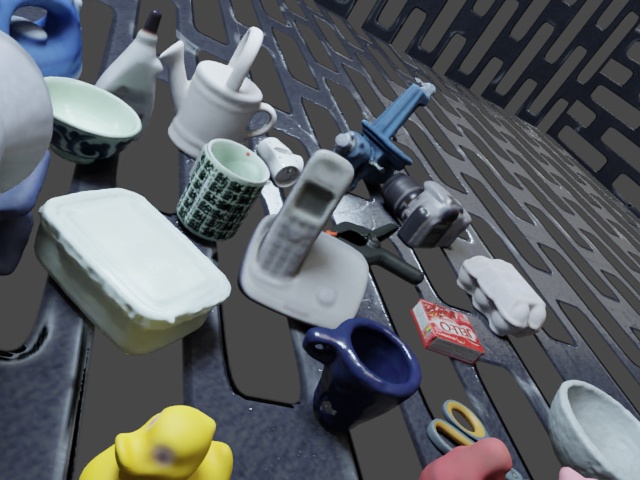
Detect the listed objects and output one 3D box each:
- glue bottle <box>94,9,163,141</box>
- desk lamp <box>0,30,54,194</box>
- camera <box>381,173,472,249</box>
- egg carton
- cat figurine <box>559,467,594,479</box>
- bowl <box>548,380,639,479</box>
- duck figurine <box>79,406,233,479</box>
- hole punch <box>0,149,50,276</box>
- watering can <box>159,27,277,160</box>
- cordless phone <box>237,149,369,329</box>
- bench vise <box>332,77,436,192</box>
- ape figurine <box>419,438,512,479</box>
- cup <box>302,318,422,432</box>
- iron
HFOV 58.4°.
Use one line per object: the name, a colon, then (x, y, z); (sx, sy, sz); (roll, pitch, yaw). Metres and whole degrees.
glue bottle: (-0.234, -0.208, 0.719); (0.078, 0.173, 0.037); (9, 36, -39)
desk lamp: (-0.242, -0.013, 0.350); (0.118, 0.213, 0.202); (15, 33, -32)
camera: (0.187, -0.063, 1.028); (0.144, 0.100, 0.136); (0, 42, -48)
egg carton: (0.295, 0.091, 0.933); (0.108, 0.069, 0.150); (10, 36, -39)
cat figurine: (0.259, 0.283, 0.530); (0.067, 0.117, 0.127); (12, 34, -36)
bowl: (0.341, 0.260, 0.705); (0.168, 0.074, 0.167); (26, 28, -15)
duck figurine: (-0.100, 0.148, 0.388); (0.105, 0.086, 0.077); (9, 36, -40)
hole punch: (-0.287, -0.037, 0.474); (0.101, 0.091, 0.108); (19, 31, -27)
watering can: (-0.140, -0.213, 0.808); (0.173, 0.194, 0.100); (12, 35, -37)
cordless phone: (0.006, 0.002, 0.630); (0.148, 0.185, 0.094); (24, 29, -20)
bench vise: (0.118, -0.182, 1.012); (0.121, 0.219, 0.208); (38, 27, 8)
ape figurine: (0.141, 0.220, 0.530); (0.076, 0.092, 0.078); (31, 27, -6)
cup: (0.023, 0.131, 0.540); (0.118, 0.095, 0.091); (24, 29, -19)
iron: (-0.355, -0.255, 0.696); (0.118, 0.141, 0.258); (34, 27, -1)
